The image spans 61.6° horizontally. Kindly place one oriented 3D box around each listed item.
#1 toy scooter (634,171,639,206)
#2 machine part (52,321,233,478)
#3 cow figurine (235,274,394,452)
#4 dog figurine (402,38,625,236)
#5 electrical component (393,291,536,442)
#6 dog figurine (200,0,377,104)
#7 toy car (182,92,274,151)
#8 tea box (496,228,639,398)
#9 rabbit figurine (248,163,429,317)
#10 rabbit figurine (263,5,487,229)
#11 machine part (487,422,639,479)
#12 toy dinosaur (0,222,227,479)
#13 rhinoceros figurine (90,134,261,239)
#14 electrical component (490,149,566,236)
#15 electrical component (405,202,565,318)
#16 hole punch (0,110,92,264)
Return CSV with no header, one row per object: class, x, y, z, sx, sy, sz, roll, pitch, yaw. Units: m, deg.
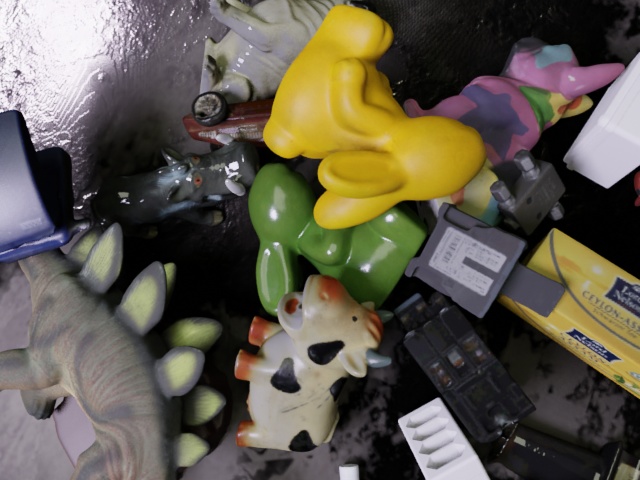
toy scooter,0.356,-0.001,0.506,0.135,0.075,0.184,21,77,13
machine part,-0.184,0.168,0.553,0.179,0.056,0.179,-3,75,9
cow figurine,-0.008,0.115,0.483,0.127,0.194,0.085,10,34,3
dog figurine,0.195,-0.104,0.542,0.219,0.108,0.191,-17,73,1
electrical component,0.121,0.108,0.490,0.058,0.115,0.134,-37,75,-1
dog figurine,-0.037,-0.202,0.616,0.190,0.172,0.121,8,41,-15
toy car,-0.045,-0.125,0.584,0.202,0.089,0.053,-7,70,1
tea box,0.258,0.072,0.490,0.170,0.098,0.068,36,83,17
rabbit figurine,-0.001,-0.002,0.541,0.170,0.121,0.159,33,103,3
rabbit figurine,0.048,-0.088,0.443,0.173,0.121,0.162,31,65,12
machine part,0.227,0.209,0.492,0.139,0.039,0.084,19,87,11
toy dinosaur,-0.210,0.094,0.500,0.198,0.105,0.471,-40,77,-6
rhinoceros figurine,-0.152,-0.059,0.578,0.190,0.112,0.073,-14,72,13
electrical component,0.191,-0.036,0.489,0.063,0.094,0.021,-52,37,-3
electrical component,0.141,0.026,0.450,0.119,0.047,0.074,34,104,19
hole punch,-0.289,-0.043,0.474,0.142,0.092,0.116,-15,68,-3
